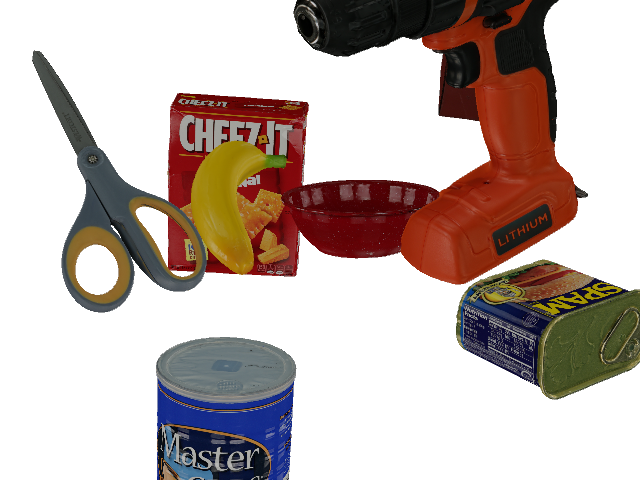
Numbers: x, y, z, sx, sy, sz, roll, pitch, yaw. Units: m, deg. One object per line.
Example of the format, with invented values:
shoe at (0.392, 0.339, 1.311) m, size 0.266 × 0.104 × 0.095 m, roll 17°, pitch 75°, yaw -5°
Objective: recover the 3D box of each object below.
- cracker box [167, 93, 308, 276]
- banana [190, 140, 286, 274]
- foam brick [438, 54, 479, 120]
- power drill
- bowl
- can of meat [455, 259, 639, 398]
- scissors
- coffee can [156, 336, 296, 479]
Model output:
cracker box at (-0.103, -0.065, 1.314) m, size 0.164 × 0.214 × 0.072 m, roll 4°, pitch 22°, yaw 0°
banana at (-0.074, -0.039, 0.886) m, size 0.069 × 0.037 × 0.197 m, roll 10°, pitch 32°, yaw 2°
foam brick at (0.133, -0.127, 0.827) m, size 0.078 × 0.053 × 0.051 m, roll 6°, pitch -37°, yaw 2°
power drill at (0.073, -0.074, 0.545) m, size 0.184 × 0.188 × 0.057 m, roll -26°, pitch 37°, yaw -27°
bowl at (0.041, -0.020, 1.073) m, size 0.162 × 0.055 × 0.162 m, roll -2°, pitch 14°, yaw 0°
can of meat at (0.153, 0.055, 0.709) m, size 0.101 × 0.057 × 0.084 m, roll -14°, pitch 23°, yaw -32°
scissors at (-0.156, -0.033, 0.679) m, size 0.096 × 0.202 × 0.016 m, roll -39°, pitch -16°, yaw -23°
coffee can at (-0.072, 0.156, 0.802) m, size 0.103 × 0.140 × 0.103 m, roll 3°, pitch 17°, yaw -1°
